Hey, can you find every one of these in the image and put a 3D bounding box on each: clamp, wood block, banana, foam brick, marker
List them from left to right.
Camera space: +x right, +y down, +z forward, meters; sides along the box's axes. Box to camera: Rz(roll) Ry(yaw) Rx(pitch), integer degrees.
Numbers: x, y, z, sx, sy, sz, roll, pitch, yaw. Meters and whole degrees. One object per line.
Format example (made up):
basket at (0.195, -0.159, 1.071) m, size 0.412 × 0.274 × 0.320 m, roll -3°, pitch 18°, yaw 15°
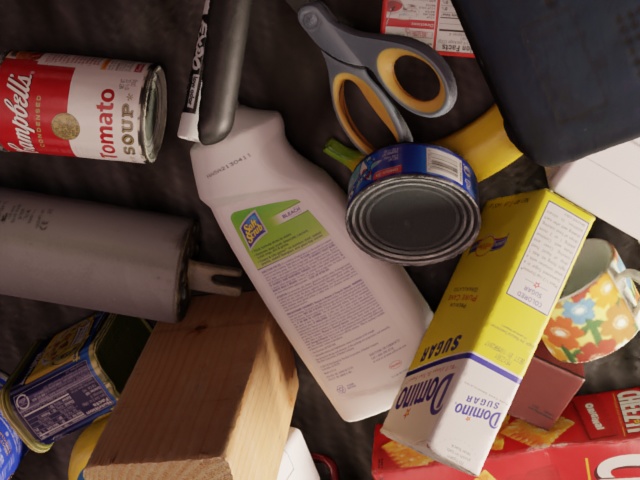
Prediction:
wood block at (-0.077, 0.122, 0.718) m, size 0.091 × 0.206 × 0.090 m, roll -6°, pitch 115°, yaw 10°
marker at (-0.070, -0.123, 0.677) m, size 0.020 × 0.020 × 0.121 m, roll 11°, pitch 89°, yaw 2°
clamp at (-0.055, -0.173, 0.645) m, size 0.210 × 0.036 × 0.164 m, roll -41°, pitch 82°, yaw 12°
banana at (0.100, -0.073, 0.695) m, size 0.198 × 0.037 × 0.069 m, roll -25°, pitch 112°, yaw 18°
foam brick at (0.140, 0.089, 0.760) m, size 0.078 × 0.051 × 0.053 m, roll 25°, pitch 117°, yaw -5°

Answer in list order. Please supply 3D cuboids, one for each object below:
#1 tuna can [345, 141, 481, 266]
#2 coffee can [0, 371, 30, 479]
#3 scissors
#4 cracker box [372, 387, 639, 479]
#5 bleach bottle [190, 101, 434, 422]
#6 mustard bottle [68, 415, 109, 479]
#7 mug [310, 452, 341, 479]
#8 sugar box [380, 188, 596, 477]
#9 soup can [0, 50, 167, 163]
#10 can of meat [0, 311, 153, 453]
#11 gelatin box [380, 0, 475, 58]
tuna can at (0.060, -0.023, 0.683) m, size 0.086 × 0.033 × 0.086 m, roll 3°, pitch 140°, yaw 2°
coffee can at (-0.287, 0.172, 0.807) m, size 0.103 × 0.140 × 0.103 m, roll 3°, pitch 116°, yaw 6°
scissors at (0.015, -0.139, 0.661) m, size 0.096 × 0.016 × 0.201 m, roll -19°, pitch 105°, yaw 39°
cracker box at (0.159, 0.208, 0.803) m, size 0.214 × 0.072 × 0.164 m, roll -9°, pitch 114°, yaw 11°
bleach bottle at (-0.005, 0.001, 0.732) m, size 0.103 × 0.068 × 0.251 m, roll -27°, pitch 106°, yaw 15°
mustard bottle at (-0.151, 0.192, 0.843) m, size 0.096 × 0.058 × 0.192 m, roll 10°, pitch 116°, yaw -9°
mug at (-0.008, 0.225, 0.832) m, size 0.082 × 0.093 × 0.117 m, roll -8°, pitch 83°, yaw 16°
sugar box at (0.103, 0.056, 0.680) m, size 0.048 × 0.093 × 0.176 m, roll 30°, pitch 80°, yaw -10°
soup can at (-0.158, -0.088, 0.707) m, size 0.102 × 0.068 × 0.068 m, roll 6°, pitch 116°, yaw 4°
can of meat at (-0.172, 0.096, 0.778) m, size 0.084 × 0.102 × 0.057 m, roll -28°, pitch 108°, yaw 17°
gelatin box at (0.076, -0.159, 0.662) m, size 0.073 × 0.030 × 0.089 m, roll 5°, pitch 116°, yaw 4°
